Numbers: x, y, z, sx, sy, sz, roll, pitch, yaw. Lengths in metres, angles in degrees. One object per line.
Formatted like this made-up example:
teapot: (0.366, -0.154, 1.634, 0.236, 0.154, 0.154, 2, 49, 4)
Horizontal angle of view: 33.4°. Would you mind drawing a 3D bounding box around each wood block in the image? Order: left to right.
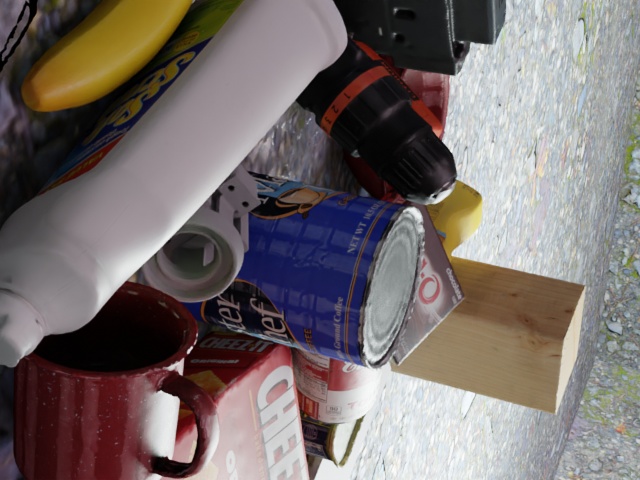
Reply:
wood block: (0.131, 0.076, 0.991, 0.090, 0.206, 0.091, -52, 147, -49)

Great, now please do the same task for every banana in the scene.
banana: (-0.090, -0.139, 0.538, 0.069, 0.037, 0.197, 31, 67, -38)

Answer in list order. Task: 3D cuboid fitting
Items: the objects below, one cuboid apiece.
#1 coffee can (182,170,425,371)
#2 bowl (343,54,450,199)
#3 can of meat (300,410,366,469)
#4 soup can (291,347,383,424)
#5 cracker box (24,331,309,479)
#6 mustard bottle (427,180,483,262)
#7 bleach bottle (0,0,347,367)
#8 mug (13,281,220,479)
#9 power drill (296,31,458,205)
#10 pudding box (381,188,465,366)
coffee can: (-0.018, 0.014, 0.661, 0.102, 0.140, 0.103, 14, 90, -69)
bowl: (0.061, -0.102, 0.916, 0.162, 0.055, 0.162, 14, 90, -69)
can of meat: (-0.007, 0.115, 0.830, 0.057, 0.084, 0.102, 71, 37, -55)
soup can: (0.012, 0.077, 0.746, 0.102, 0.068, 0.068, 93, 21, -52)
cracker box: (-0.079, 0.172, 0.660, 0.213, 0.072, 0.164, -36, 124, -58)
mustard bottle: (0.074, 0.005, 0.957, 0.191, 0.096, 0.058, -49, 146, -51)
bleach bottle: (-0.081, -0.040, 0.524, 0.068, 0.103, 0.250, 53, 47, -24)
mug: (-0.101, 0.080, 0.531, 0.093, 0.117, 0.081, -36, 140, -56)
power drill: (0.030, -0.091, 0.704, 0.057, 0.184, 0.187, -43, 169, 8)
pudding box: (0.060, 0.029, 0.856, 0.090, 0.039, 0.113, -41, 124, -24)
